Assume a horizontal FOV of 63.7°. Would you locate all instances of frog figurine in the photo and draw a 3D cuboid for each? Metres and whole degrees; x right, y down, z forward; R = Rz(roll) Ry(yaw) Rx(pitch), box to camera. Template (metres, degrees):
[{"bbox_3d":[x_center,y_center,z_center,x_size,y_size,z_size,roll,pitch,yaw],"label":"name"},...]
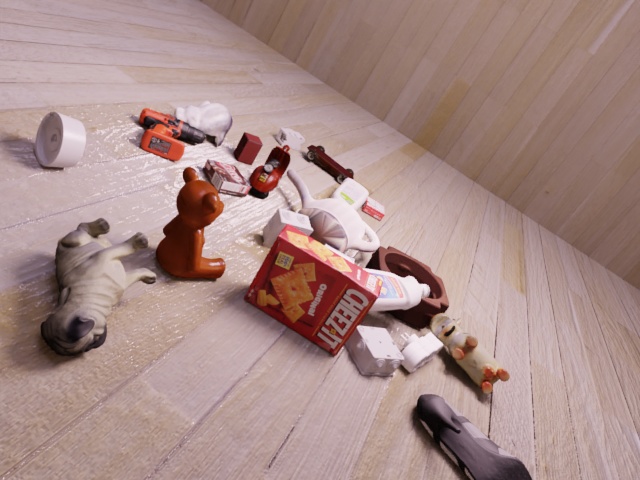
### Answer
[{"bbox_3d":[-0.343,-0.360,1.513,0.158,0.121,0.141,29,40,-34],"label":"frog figurine"}]

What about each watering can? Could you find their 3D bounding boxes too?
[{"bbox_3d":[0.004,-0.069,1.376,0.350,0.102,0.227,37,26,12],"label":"watering can"}]
